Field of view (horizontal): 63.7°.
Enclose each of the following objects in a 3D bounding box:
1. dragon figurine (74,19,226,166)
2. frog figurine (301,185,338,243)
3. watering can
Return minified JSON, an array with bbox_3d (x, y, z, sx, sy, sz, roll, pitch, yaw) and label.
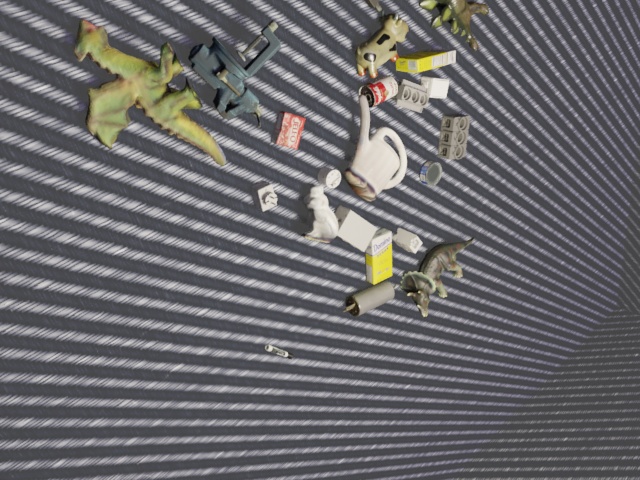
[{"bbox_3d":[-0.383,-0.286,1.123,0.244,0.124,0.402,-27,123,-9],"label":"dragon figurine"},{"bbox_3d":[0.005,-0.076,1.511,0.137,0.123,0.159,10,93,-76],"label":"frog figurine"},{"bbox_3d":[0.150,-0.257,1.561,0.226,0.105,0.342,-54,133,-8],"label":"watering can"}]
